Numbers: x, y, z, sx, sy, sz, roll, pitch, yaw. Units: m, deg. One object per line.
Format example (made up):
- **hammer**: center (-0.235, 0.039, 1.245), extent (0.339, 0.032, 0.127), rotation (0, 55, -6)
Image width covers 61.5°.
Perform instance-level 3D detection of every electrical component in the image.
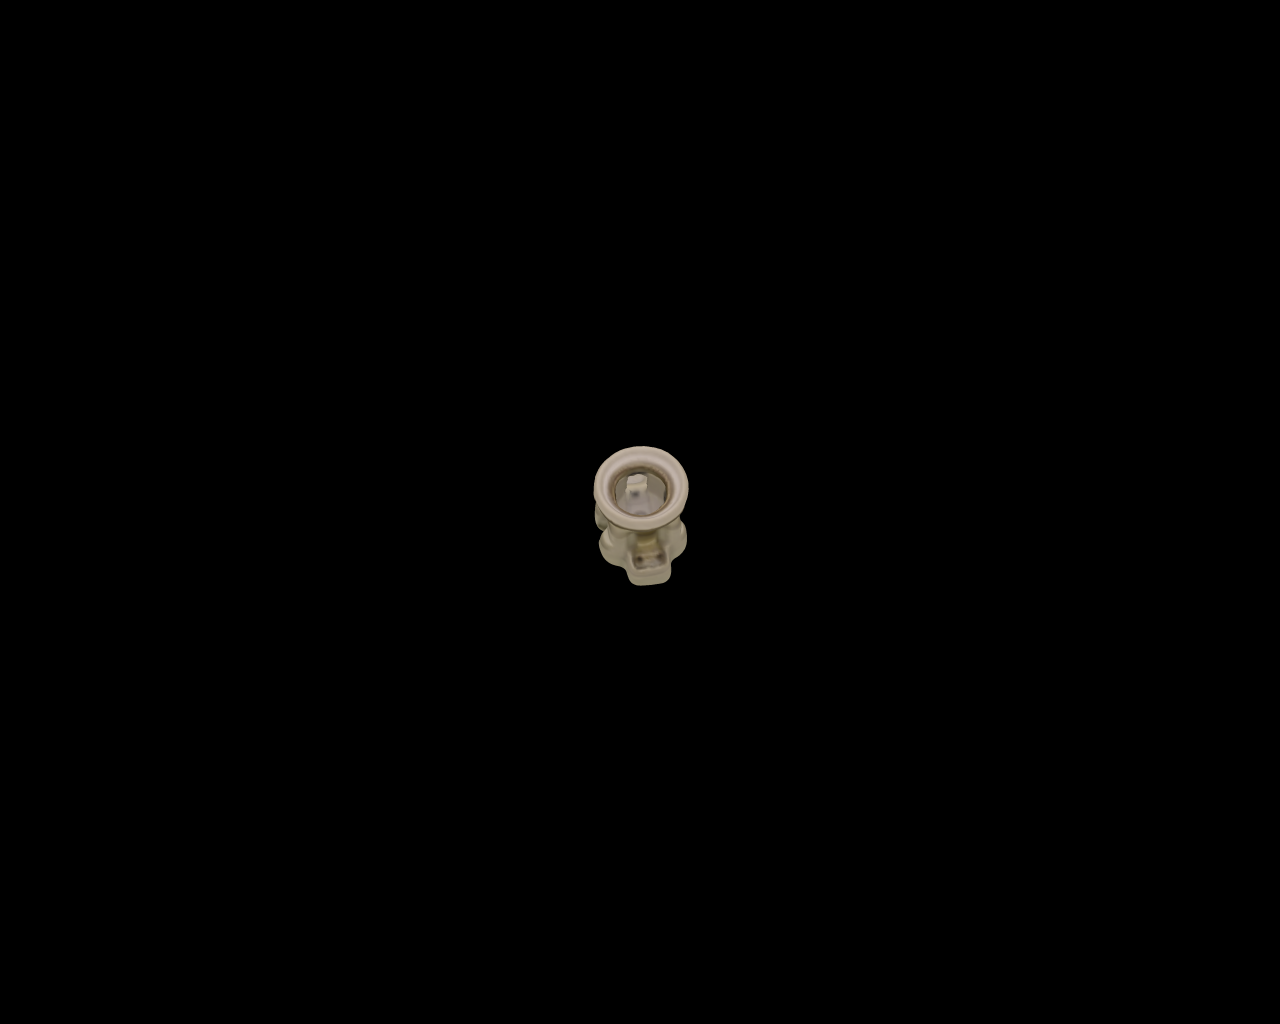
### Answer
- **electrical component**: center (0.001, -0.003, 0.650), extent (0.058, 0.078, 0.056), rotation (-7, -32, -5)
